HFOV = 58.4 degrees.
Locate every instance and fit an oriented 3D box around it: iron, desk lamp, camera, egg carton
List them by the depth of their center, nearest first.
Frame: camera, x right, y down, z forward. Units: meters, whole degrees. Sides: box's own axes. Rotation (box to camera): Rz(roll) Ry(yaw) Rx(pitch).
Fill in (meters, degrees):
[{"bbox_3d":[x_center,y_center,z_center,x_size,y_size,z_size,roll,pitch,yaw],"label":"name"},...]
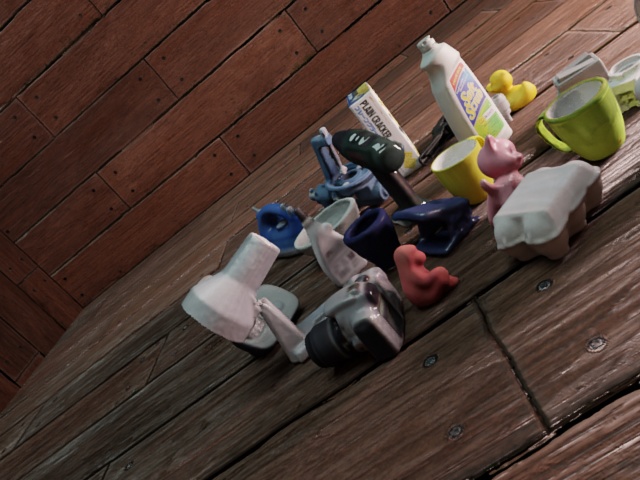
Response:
[{"bbox_3d":[0.296,-0.039,0.745,0.150,0.069,0.107,-48,18,-24],"label":"egg carton"},{"bbox_3d":[0.043,0.117,0.842,0.136,0.101,0.143,-33,18,22],"label":"camera"},{"bbox_3d":[-0.091,0.106,0.961,0.203,0.214,0.117,-42,17,-5],"label":"desk lamp"},{"bbox_3d":[-0.084,-0.044,1.452,0.119,0.141,0.257,-48,18,-24],"label":"iron"}]

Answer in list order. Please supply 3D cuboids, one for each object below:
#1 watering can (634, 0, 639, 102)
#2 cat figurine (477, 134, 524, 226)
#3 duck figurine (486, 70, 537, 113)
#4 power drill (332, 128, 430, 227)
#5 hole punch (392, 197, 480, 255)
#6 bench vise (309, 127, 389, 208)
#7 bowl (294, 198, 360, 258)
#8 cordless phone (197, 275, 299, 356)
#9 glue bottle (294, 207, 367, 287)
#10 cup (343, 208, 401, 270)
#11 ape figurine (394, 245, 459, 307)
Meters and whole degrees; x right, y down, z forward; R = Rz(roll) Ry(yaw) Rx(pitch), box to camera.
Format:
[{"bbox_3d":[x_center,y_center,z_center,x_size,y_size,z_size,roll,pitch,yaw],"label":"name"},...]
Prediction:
[{"bbox_3d":[0.453,-0.240,0.698,0.173,0.194,0.100,-46,18,-19],"label":"watering can"},{"bbox_3d":[0.272,-0.102,0.872,0.067,0.118,0.128,-22,25,45],"label":"cat figurine"},{"bbox_3d":[0.398,-0.322,1.213,0.078,0.086,0.104,-47,18,-20],"label":"duck figurine"},{"bbox_3d":[0.120,-0.128,1.109,0.076,0.209,0.229,-43,17,-7],"label":"power drill"},{"bbox_3d":[0.188,-0.038,0.940,0.101,0.091,0.108,-45,18,-16],"label":"hole punch"},{"bbox_3d":[0.029,-0.145,1.329,0.207,0.220,0.121,-30,20,31],"label":"bench vise"},{"bbox_3d":[0.029,-0.013,1.246,0.167,0.075,0.167,-36,17,14],"label":"bowl"},{"bbox_3d":[-0.139,0.117,1.088,0.094,0.185,0.148,-24,24,43],"label":"cordless phone"},{"bbox_3d":[0.010,0.004,1.073,0.078,0.173,0.037,-43,17,-7],"label":"glue bottle"},{"bbox_3d":[0.103,0.000,1.019,0.091,0.095,0.118,-33,18,22],"label":"cup"},{"bbox_3d":[0.142,0.045,0.826,0.076,0.092,0.077,-39,17,5],"label":"ape figurine"}]
